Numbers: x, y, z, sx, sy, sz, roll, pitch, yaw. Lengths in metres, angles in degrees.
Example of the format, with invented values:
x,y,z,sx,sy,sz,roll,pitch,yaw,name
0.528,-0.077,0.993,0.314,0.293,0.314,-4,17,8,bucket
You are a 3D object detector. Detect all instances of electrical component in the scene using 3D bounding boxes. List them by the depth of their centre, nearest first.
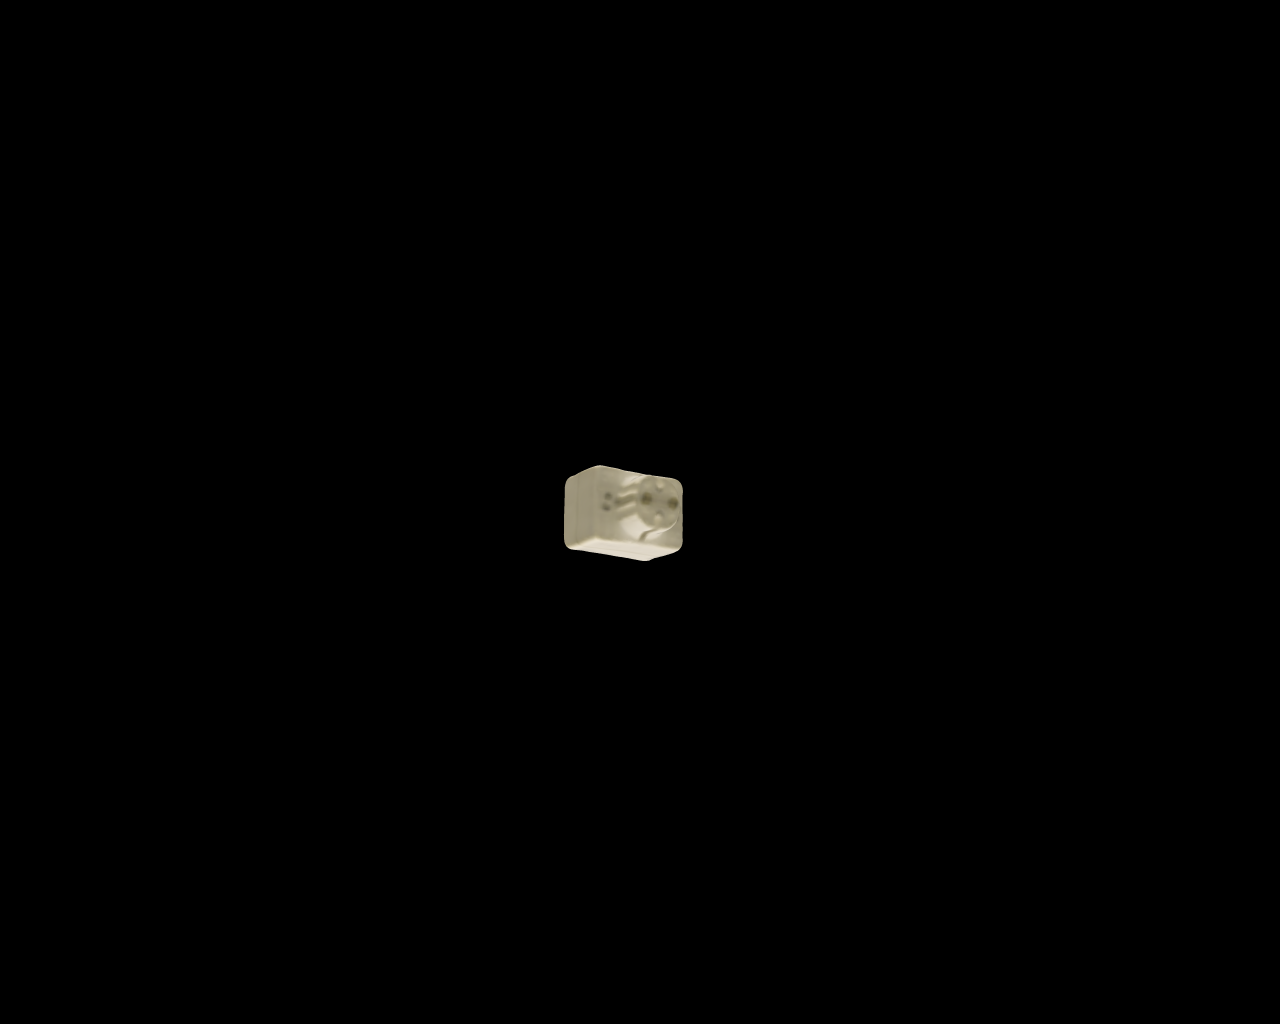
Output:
x,y,z,sx,sy,sz,roll,pitch,yaw,name
0.001,-0.003,0.650,0.066,0.047,0.076,10,-18,-33,electrical component
